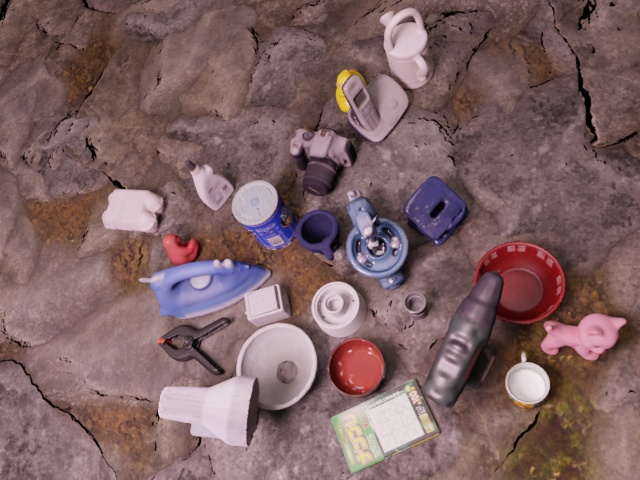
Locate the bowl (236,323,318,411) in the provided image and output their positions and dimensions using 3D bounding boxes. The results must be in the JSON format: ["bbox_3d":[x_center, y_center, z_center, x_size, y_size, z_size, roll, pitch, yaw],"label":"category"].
[{"bbox_3d":[-0.075,0.253,1.131,0.167,0.075,0.167,-7,65,15],"label":"bowl"}]

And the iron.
[{"bbox_3d":[-0.247,0.080,1.226,0.258,0.142,0.118,-16,63,10],"label":"iron"}]

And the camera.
[{"bbox_3d":[-0.008,-0.177,1.288,0.142,0.101,0.137,12,71,22],"label":"camera"}]

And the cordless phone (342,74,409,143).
[{"bbox_3d":[0.116,-0.318,1.263,0.094,0.185,0.148,30,79,27],"label":"cordless phone"}]

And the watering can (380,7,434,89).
[{"bbox_3d":[0.190,-0.444,1.291,0.172,0.194,0.101,37,82,28],"label":"watering can"}]

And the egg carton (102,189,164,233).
[{"bbox_3d":[-0.456,-0.071,1.402,0.150,0.069,0.107,3,68,19],"label":"egg carton"}]

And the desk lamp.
[{"bbox_3d":[-0.187,0.317,1.059,0.202,0.214,0.118,-1,66,17],"label":"desk lamp"}]

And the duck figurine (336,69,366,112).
[{"bbox_3d":[0.068,-0.368,1.358,0.077,0.086,0.104,4,68,20],"label":"duck figurine"}]

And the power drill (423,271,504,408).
[{"bbox_3d":[0.254,0.181,0.982,0.075,0.209,0.230,24,76,26],"label":"power drill"}]

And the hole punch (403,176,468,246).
[{"bbox_3d":[0.237,-0.061,1.163,0.100,0.091,0.109,38,82,28],"label":"hole punch"}]

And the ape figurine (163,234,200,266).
[{"bbox_3d":[-0.325,0.016,1.308,0.077,0.092,0.076,14,72,23],"label":"ape figurine"}]

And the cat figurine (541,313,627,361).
[{"bbox_3d":[0.449,0.160,0.981,0.127,0.118,0.067,3,68,19],"label":"cat figurine"}]

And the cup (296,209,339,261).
[{"bbox_3d":[0.011,0.004,1.204,0.091,0.095,0.117,-29,61,4],"label":"cup"}]

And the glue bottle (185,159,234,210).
[{"bbox_3d":[-0.261,-0.136,1.309,0.037,0.173,0.078,34,80,28],"label":"glue bottle"}]

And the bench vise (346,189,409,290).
[{"bbox_3d":[0.085,-0.017,1.118,0.121,0.220,0.207,-40,61,-2],"label":"bench vise"}]
